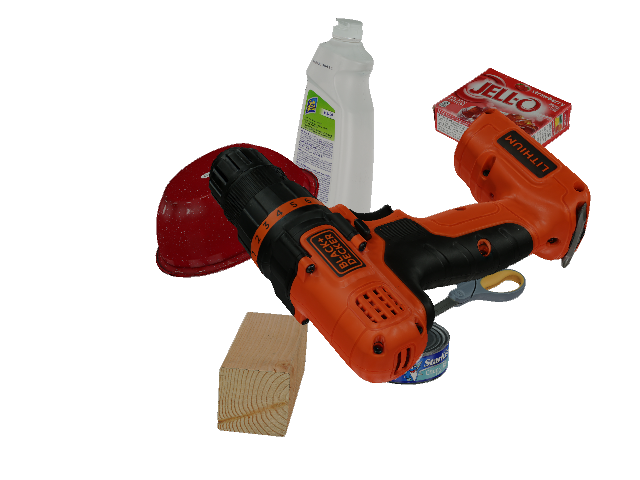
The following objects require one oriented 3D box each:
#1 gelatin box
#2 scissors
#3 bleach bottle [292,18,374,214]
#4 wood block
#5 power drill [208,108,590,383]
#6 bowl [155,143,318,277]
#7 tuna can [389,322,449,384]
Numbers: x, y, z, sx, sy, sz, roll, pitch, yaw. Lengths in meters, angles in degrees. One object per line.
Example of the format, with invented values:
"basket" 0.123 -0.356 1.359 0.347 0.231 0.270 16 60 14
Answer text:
"gelatin box" 0.150 -0.103 0.885 0.073 0.030 0.089 -35 49 -26
"scissors" 0.151 0.053 1.232 0.201 0.016 0.096 -10 39 -33
"bleach bottle" 0.019 -0.106 1.134 0.067 0.251 0.103 -10 26 -42
"wood block" -0.074 0.175 1.435 0.091 0.090 0.206 5 17 4
"power drill" 0.048 -0.016 0.630 0.187 0.057 0.185 -23 53 -24
"bowl" -0.085 -0.038 0.937 0.162 0.055 0.162 -22 28 12
"tuna can" 0.083 0.107 1.042 0.086 0.034 0.086 0 21 0
